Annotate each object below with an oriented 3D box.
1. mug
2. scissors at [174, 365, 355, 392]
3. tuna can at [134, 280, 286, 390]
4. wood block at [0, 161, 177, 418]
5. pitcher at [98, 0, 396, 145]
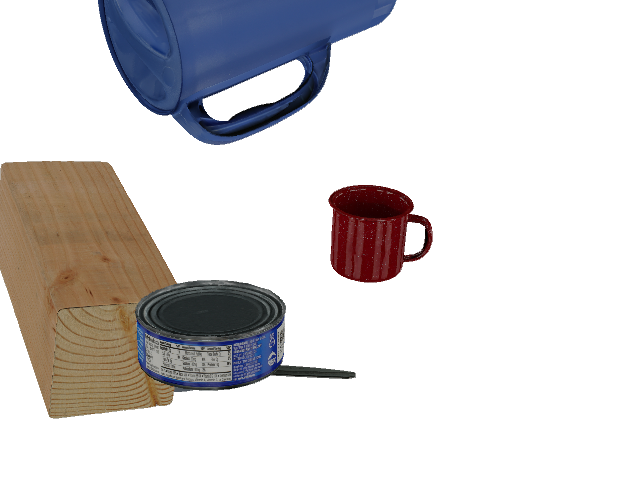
[{"bbox_3d":[0.065,-0.005,1.179,0.117,0.081,0.093,4,26,2],"label":"mug"},{"bbox_3d":[-0.075,0.122,0.967,0.202,0.016,0.096,8,17,12],"label":"scissors"},{"bbox_3d":[-0.063,0.053,0.613,0.086,0.034,0.086,1,19,0],"label":"tuna can"},{"bbox_3d":[-0.176,0.027,0.790,0.090,0.091,0.206,-2,31,-27],"label":"wood block"},{"bbox_3d":[-0.050,-0.194,0.904,0.242,0.149,0.145,-24,44,-29],"label":"pitcher"}]
